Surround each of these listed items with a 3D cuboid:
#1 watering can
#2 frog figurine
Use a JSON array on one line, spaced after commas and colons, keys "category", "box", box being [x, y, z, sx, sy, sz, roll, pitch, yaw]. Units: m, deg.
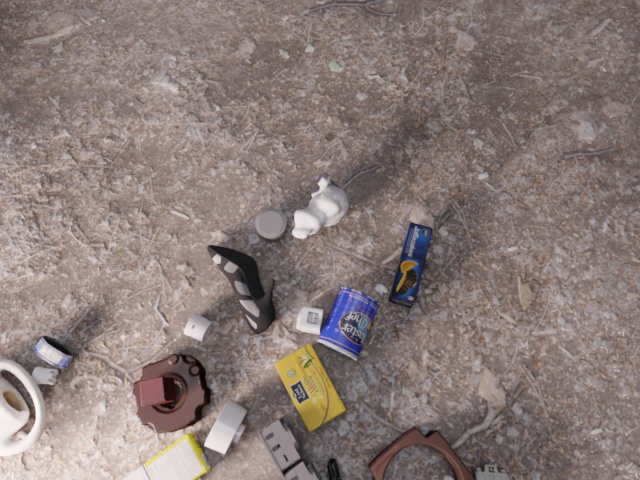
[{"category": "watering can", "box": [-0.771, 0.355, 1.157, 0.350, 0.102, 0.226, 41, 76, 13]}, {"category": "frog figurine", "box": [0.004, -0.064, 1.280, 0.122, 0.135, 0.163, 33, 52, -18]}]
